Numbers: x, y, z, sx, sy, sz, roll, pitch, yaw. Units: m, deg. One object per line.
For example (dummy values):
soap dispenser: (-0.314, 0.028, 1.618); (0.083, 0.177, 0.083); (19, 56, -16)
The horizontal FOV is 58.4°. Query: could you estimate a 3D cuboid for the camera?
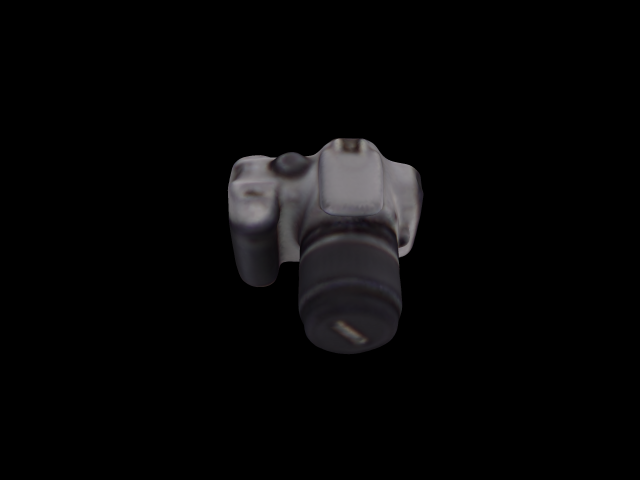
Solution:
camera: (0.004, 0.001, 0.400); (0.143, 0.101, 0.137); (0, 51, 0)
